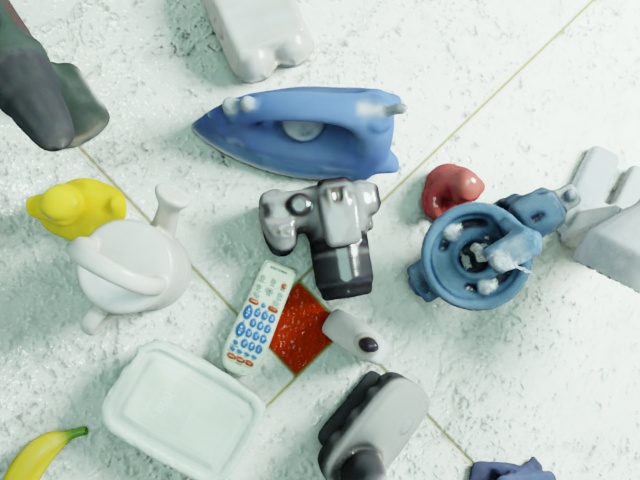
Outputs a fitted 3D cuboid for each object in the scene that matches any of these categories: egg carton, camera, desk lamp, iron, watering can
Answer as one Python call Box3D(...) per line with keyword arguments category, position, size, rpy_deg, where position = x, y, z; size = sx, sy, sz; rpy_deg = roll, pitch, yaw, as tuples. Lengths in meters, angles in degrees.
Box3D(category="egg carton", position=(-0.078, -0.271, 0.701), size=(0.107, 0.069, 0.150), rpy_deg=(-25, 88, -6))
Box3D(category="camera", position=(0.006, 0.002, 0.669), size=(0.143, 0.100, 0.137), rpy_deg=(-9, 86, -5))
Box3D(category="desk lamp", position=(0.352, -0.024, 0.641), size=(0.118, 0.213, 0.203), rpy_deg=(27, 84, -1))
Box3D(category="iron", position=(-0.027, -0.138, 0.658), size=(0.258, 0.141, 0.119), rpy_deg=(2, 85, -4))
Box3D(category="watering can", position=(-0.199, 0.021, 0.605), size=(0.101, 0.194, 0.173), rpy_deg=(10, 85, -3))

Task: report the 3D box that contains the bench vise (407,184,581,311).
Box3D(category="bench vise", position=(0.198, -0.011, 0.625), size=(0.121, 0.219, 0.207), rpy_deg=(40, 84, 0))

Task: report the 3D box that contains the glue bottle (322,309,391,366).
Box3D(category="glue bottle", position=(0.045, 0.110, 0.627), size=(0.078, 0.173, 0.037), rpy_deg=(32, 84, -1))

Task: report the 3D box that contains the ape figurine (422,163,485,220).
Box3D(category="ape figurine", position=(0.165, -0.060, 0.691), size=(0.078, 0.092, 0.076), rpy_deg=(-8, 86, -5))

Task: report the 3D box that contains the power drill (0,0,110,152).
Box3D(category="power drill", position=(-0.301, -0.170, 0.606), size=(0.075, 0.208, 0.230), rpy_deg=(-36, 89, -6))

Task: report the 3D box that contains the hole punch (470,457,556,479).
Box3D(category="hole punch", position=(0.232, 0.317, 0.666), size=(0.101, 0.091, 0.109), rpy_deg=(5, 85, -4))

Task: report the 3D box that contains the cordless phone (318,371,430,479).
Box3D(category="cordless phone", position=(0.067, 0.219, 0.614), size=(0.094, 0.185, 0.148), rpy_deg=(36, 84, 0))

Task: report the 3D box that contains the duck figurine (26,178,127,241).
Box3D(category="duck figurine", position=(-0.281, -0.038, 0.658), size=(0.104, 0.086, 0.077), rpy_deg=(-3, 85, -4))
